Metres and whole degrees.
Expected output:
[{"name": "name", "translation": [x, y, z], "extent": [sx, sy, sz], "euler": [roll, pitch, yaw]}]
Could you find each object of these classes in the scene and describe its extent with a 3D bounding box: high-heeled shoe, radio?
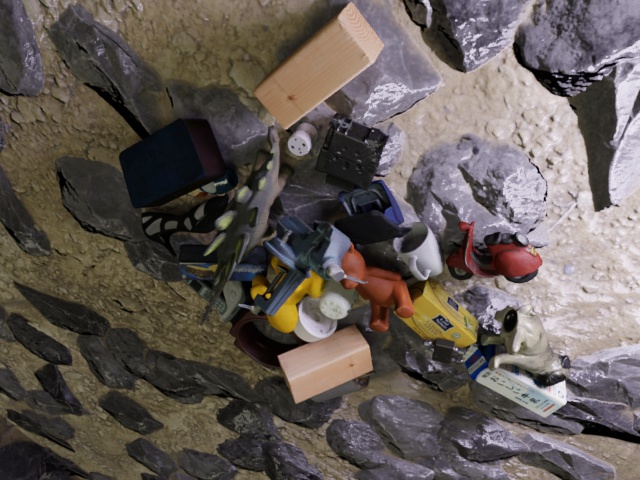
[{"name": "high-heeled shoe", "translation": [-0.318, -0.069, 1.252], "extent": [0.249, 0.086, 0.145], "euler": [-41, 75, 22]}, {"name": "radio", "translation": [-0.314, -0.159, 1.126], "extent": [0.230, 0.073, 0.131], "euler": [-18, 90, 31]}]

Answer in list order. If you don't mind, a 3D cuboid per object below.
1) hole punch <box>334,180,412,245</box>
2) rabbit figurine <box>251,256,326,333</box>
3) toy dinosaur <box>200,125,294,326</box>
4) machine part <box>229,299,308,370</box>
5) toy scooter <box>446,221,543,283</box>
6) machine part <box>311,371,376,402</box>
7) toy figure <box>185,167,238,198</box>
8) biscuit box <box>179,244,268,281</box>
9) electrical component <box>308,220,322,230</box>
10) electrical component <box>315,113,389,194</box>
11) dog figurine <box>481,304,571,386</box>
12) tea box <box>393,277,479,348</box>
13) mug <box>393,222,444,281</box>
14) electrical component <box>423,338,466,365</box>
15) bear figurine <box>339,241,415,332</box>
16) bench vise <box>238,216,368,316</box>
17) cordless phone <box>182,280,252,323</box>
[{"name": "hole punch", "translation": [0.101, -0.052, 1.079], "extent": [0.142, 0.092, 0.115], "euler": [-17, 145, 31]}, {"name": "rabbit figurine", "translation": [-0.076, 0.124, 1.203], "extent": [0.162, 0.122, 0.173], "euler": [16, 103, -9]}, {"name": "toy dinosaur", "translation": [-0.164, -0.020, 1.108], "extent": [0.105, 0.198, 0.470], "euler": [25, 124, 5]}, {"name": "machine part", "translation": [-0.118, 0.240, 1.387], "extent": [0.201, 0.087, 0.201], "euler": [36, 131, -10]}, {"name": "toy scooter", "translation": [0.329, 0.018, 1.041], "extent": [0.184, 0.075, 0.135], "euler": [-2, 125, 29]}, {"name": "machine part", "translation": [0.045, 0.379, 1.438], "extent": [0.243, 0.079, 0.079], "euler": [-27, 113, 36]}, {"name": "toy figure", "translation": [-0.251, -0.124, 1.171], "extent": [0.155, 0.057, 0.064], "euler": [-8, 85, 28]}, {"name": "biscuit box", "translation": [-0.222, 0.054, 1.246], "extent": [0.203, 0.063, 0.059], "euler": [2, 133, -11]}, {"name": "electrical component", "translation": [-0.002, -0.004, 1.171], "extent": [0.075, 0.048, 0.119], "euler": [15, 130, 10]}, {"name": "electrical component", "translation": [0.057, -0.156, 1.020], "extent": [0.115, 0.058, 0.134], "euler": [22, 131, 6]}, {"name": "dog figurine", "translation": [0.468, 0.222, 1.145], "extent": [0.191, 0.121, 0.172], "euler": [15, 135, -9]}, {"name": "tea box", "translation": [0.259, 0.171, 1.193], "extent": [0.169, 0.068, 0.098], "euler": [40, 131, -11]}, {"name": "mug", "translation": [0.209, 0.034, 1.085], "extent": [0.081, 0.109, 0.107], "euler": [-24, 130, 29]}, {"name": "electrical component", "translation": [0.272, 0.246, 1.188], "extent": [0.094, 0.021, 0.063], "euler": [12, 132, 11]}, {"name": "bear figurine", "translation": [0.094, 0.093, 1.138], "extent": [0.195, 0.132, 0.120], "euler": [29, 133, -30]}, {"name": "bench vise", "translation": [-0.051, 0.063, 1.073], "extent": [0.224, 0.240, 0.128], "euler": [40, -176, 35]}, {"name": "cordless phone", "translation": [-0.256, 0.106, 1.340], "extent": [0.184, 0.089, 0.146], "euler": [37, 131, -3]}]
